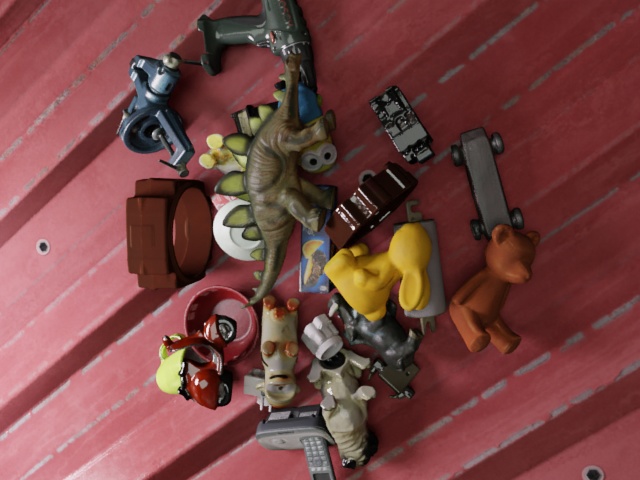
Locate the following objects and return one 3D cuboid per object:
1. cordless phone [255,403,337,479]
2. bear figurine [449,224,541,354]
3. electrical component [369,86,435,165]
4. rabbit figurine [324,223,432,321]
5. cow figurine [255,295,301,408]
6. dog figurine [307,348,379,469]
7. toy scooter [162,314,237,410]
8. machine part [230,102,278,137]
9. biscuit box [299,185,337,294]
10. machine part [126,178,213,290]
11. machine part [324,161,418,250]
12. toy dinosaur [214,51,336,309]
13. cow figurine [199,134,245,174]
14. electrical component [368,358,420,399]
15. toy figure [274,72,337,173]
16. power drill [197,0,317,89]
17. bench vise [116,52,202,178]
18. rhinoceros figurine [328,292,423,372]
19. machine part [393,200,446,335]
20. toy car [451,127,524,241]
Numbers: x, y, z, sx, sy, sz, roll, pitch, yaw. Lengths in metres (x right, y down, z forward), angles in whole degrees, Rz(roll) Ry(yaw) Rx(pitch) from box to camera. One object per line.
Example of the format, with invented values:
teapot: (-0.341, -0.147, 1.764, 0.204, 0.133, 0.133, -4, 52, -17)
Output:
cordless phone: (-0.036, 0.425, 1.050, 0.147, 0.089, 0.184, -11, 96, 15)
bear figurine: (0.308, 0.080, 0.902, 0.195, 0.120, 0.132, -58, 38, 26)
electrical component: (0.149, -0.193, 0.931, 0.058, 0.115, 0.134, -33, 87, 18)
rabbit figurine: (0.117, 0.048, 0.895, 0.173, 0.122, 0.162, -41, 69, 16)
cow figurine: (-0.077, 0.216, 1.006, 0.085, 0.127, 0.195, 1, 54, -6)
dog figurine: (0.045, 0.316, 1.024, 0.121, 0.172, 0.190, -6, 125, 1)
toy scooter: (-0.229, 0.229, 1.011, 0.135, 0.075, 0.183, 3, 93, -13)
machine part: (-0.102, -0.234, 1.031, 0.139, 0.039, 0.084, -19, 82, 17)
biscuit box: (-0.002, -0.003, 1.012, 0.059, 0.063, 0.202, 2, 96, 13)
machine part: (-0.274, -0.015, 1.008, 0.087, 0.201, 0.200, 1, 95, 10)
machine part: (0.085, -0.058, 0.928, 0.179, 0.179, 0.056, -44, 80, 14)
toy dinosaur: (-0.075, -0.082, 0.934, 0.199, 0.105, 0.470, 9, 107, 15)
cow figurine: (-0.139, -0.146, 1.027, 0.167, 0.098, 0.068, 15, 90, -5)
electrical component: (0.140, 0.252, 1.011, 0.102, 0.045, 0.078, 36, 74, 6)
toy figure: (-0.022, -0.208, 0.969, 0.082, 0.089, 0.180, -17, 106, 23)
power drill: (-0.119, -0.365, 1.002, 0.207, 0.086, 0.232, -8, 91, 19)
bench vise: (-0.297, -0.229, 1.027, 0.223, 0.128, 0.241, -42, 67, 21)
rhinoceros figurine: (0.100, 0.158, 0.990, 0.190, 0.073, 0.112, 40, 98, 19)
machine part: (0.178, 0.049, 0.963, 0.079, 0.079, 0.243, -7, 94, 15)
toy car: (0.290, -0.094, 0.936, 0.089, 0.053, 0.202, -17, 95, 11)
